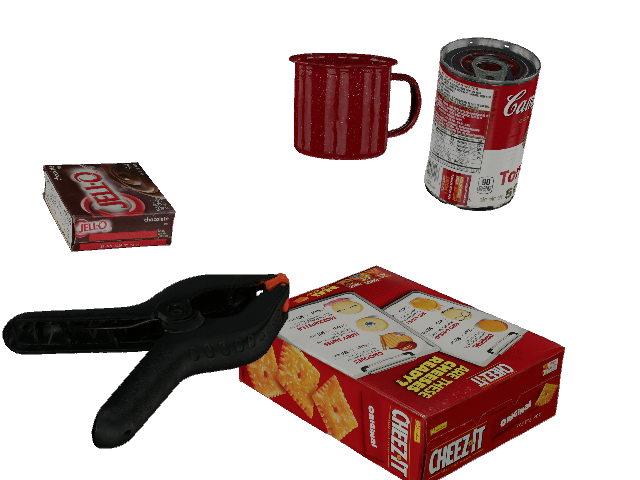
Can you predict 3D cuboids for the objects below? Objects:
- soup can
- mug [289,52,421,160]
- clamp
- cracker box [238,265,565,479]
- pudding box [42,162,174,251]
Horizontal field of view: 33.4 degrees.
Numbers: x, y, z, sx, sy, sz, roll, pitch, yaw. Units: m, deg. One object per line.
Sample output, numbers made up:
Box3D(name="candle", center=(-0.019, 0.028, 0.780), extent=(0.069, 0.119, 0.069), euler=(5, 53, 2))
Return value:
Box3D(name="soup can", center=(0.110, -0.080, 0.741), extent=(0.068, 0.102, 0.068), euler=(3, 34, -2))
Box3D(name="mug", center=(0.030, -0.116, 0.922), extent=(0.117, 0.081, 0.093), euler=(-2, 16, -13))
Box3D(name="clamp", center=(-0.083, 0.061, 0.614), extent=(0.171, 0.039, 0.120), euler=(-15, 41, -26))
Box3D(name="cracker box", center=(0.060, 0.102, 0.865), extent=(0.163, 0.072, 0.214), euler=(-18, 29, -38))
Box3D(name="pudding box", center=(-0.189, -0.032, 0.941), extent=(0.089, 0.039, 0.114), euler=(-3, 26, -27))
